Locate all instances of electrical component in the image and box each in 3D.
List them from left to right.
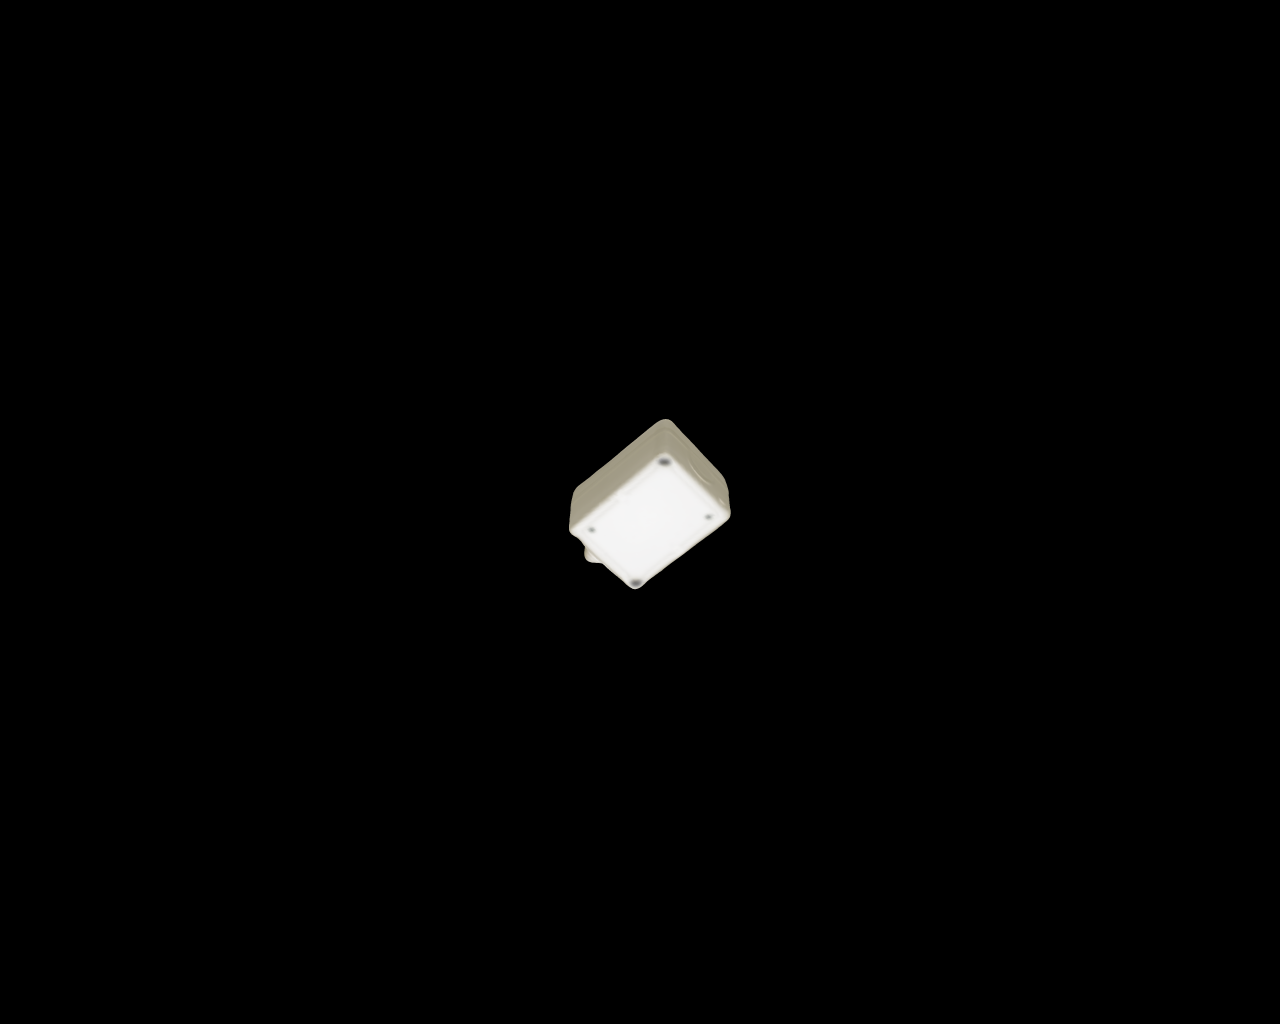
[{"bbox_3d":[0.001,-0.003,0.650,0.096,0.061,0.061,-38,22,18],"label":"electrical component"}]
